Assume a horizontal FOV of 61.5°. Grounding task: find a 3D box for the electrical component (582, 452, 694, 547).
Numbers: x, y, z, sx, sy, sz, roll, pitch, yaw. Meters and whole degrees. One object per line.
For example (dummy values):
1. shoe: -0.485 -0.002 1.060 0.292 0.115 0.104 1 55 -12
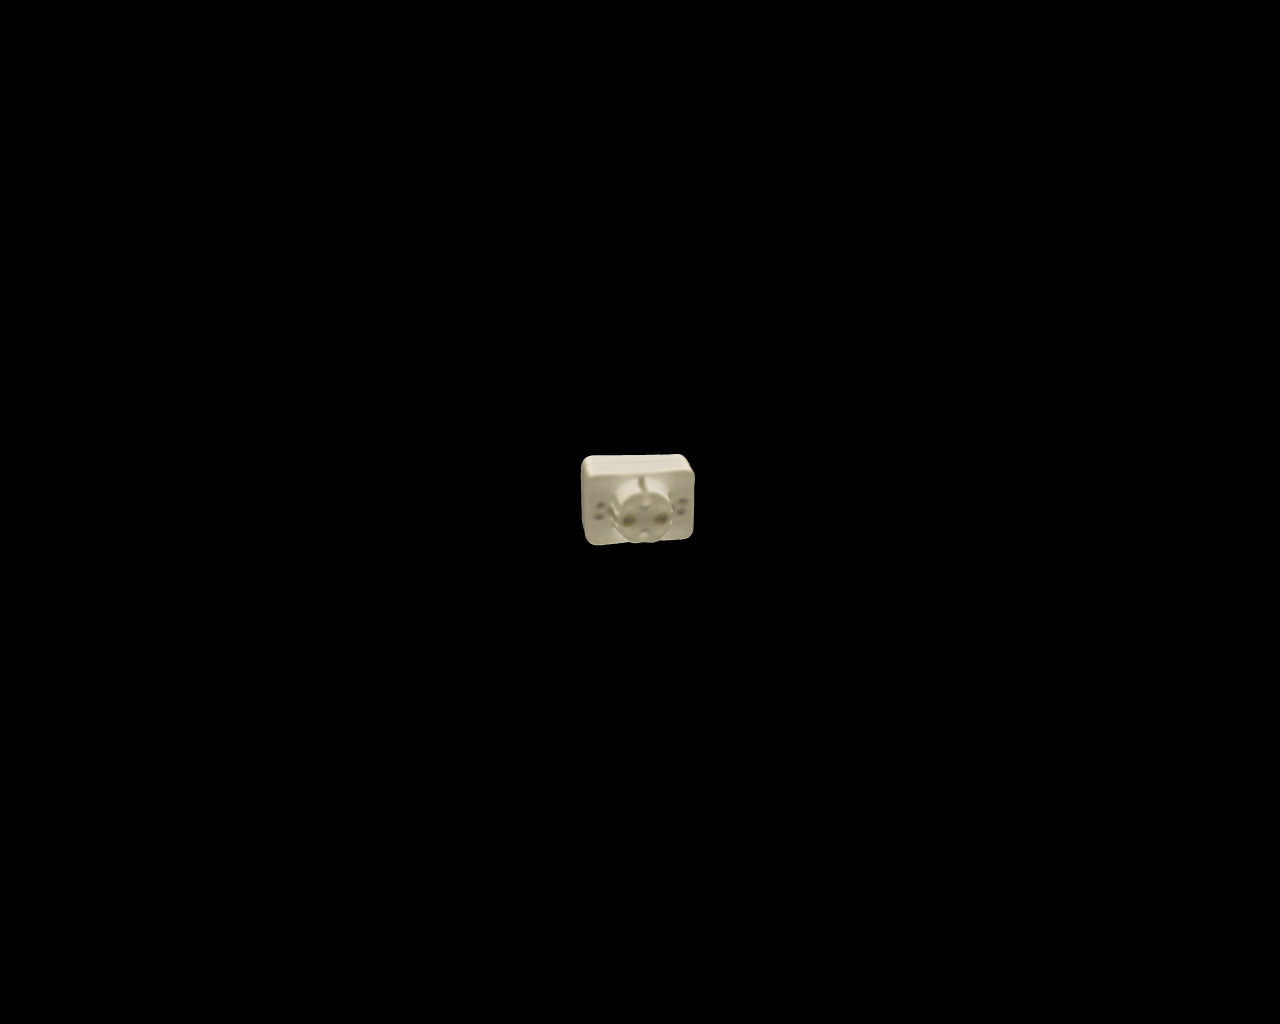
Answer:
1. electrical component: 0.001 -0.003 0.650 0.066 0.047 0.077 -3 20 -7
